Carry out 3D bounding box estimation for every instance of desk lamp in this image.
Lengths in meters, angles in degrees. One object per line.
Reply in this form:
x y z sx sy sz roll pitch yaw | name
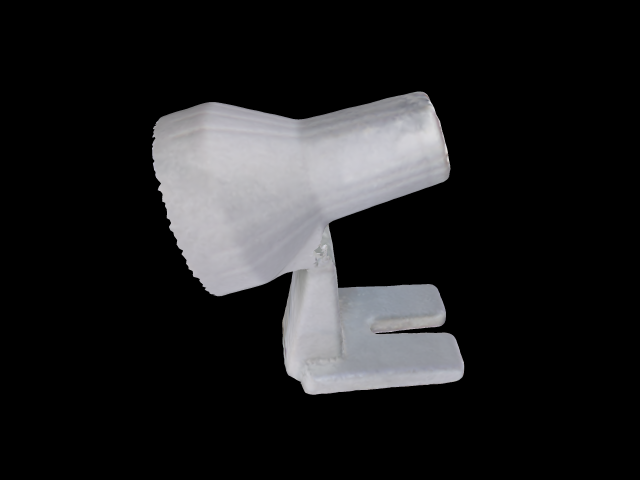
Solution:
0.004 0.001 0.400 0.203 0.214 0.118 -4 39 -4 | desk lamp
